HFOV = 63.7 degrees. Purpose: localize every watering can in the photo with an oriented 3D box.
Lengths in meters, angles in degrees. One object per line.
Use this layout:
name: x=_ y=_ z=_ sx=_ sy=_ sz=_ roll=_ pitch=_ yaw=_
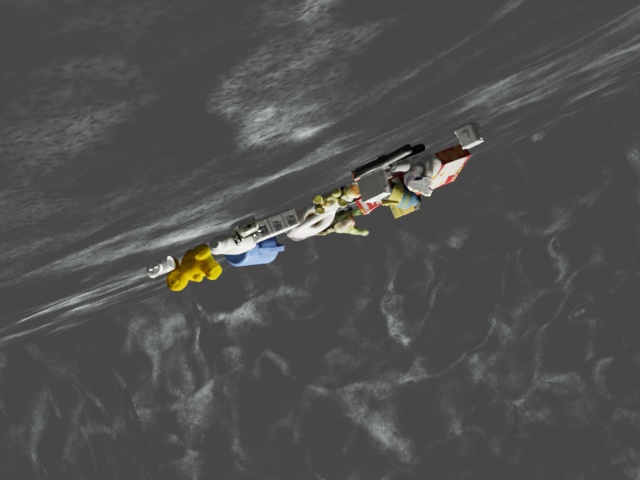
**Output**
watering can: x=0.006 y=-0.097 z=1.918 sx=0.352 sy=0.104 sz=0.222 roll=-33 pitch=-176 yaw=-28

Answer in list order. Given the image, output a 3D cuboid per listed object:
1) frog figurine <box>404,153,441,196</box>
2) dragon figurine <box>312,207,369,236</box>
frog figurine: x=0.358 y=-0.248 z=1.801 sx=0.122 sy=0.163 sz=0.135 roll=-5 pitch=145 yaw=30
dragon figurine: x=0.043 y=-0.064 z=2.102 sx=0.244 sy=0.122 sz=0.409 roll=-9 pitch=-176 yaw=-28
